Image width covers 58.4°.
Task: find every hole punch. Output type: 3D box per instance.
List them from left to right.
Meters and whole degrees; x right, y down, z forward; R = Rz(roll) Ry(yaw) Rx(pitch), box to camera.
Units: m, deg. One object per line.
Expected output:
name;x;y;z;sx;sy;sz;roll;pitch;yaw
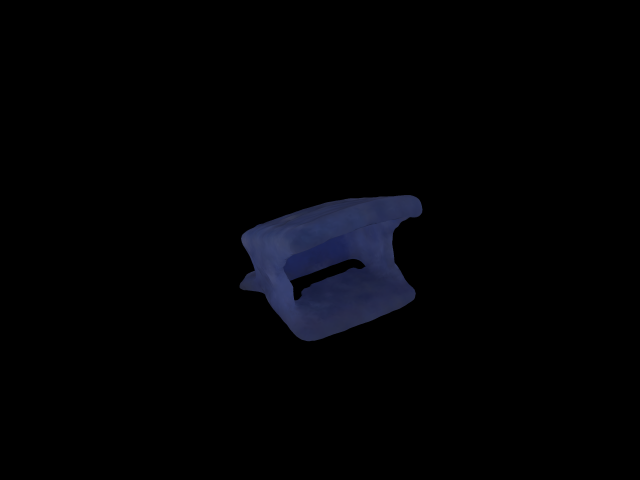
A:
hole punch;0.004;0.001;0.400;0.109;0.091;0.100;-18;35;-26
